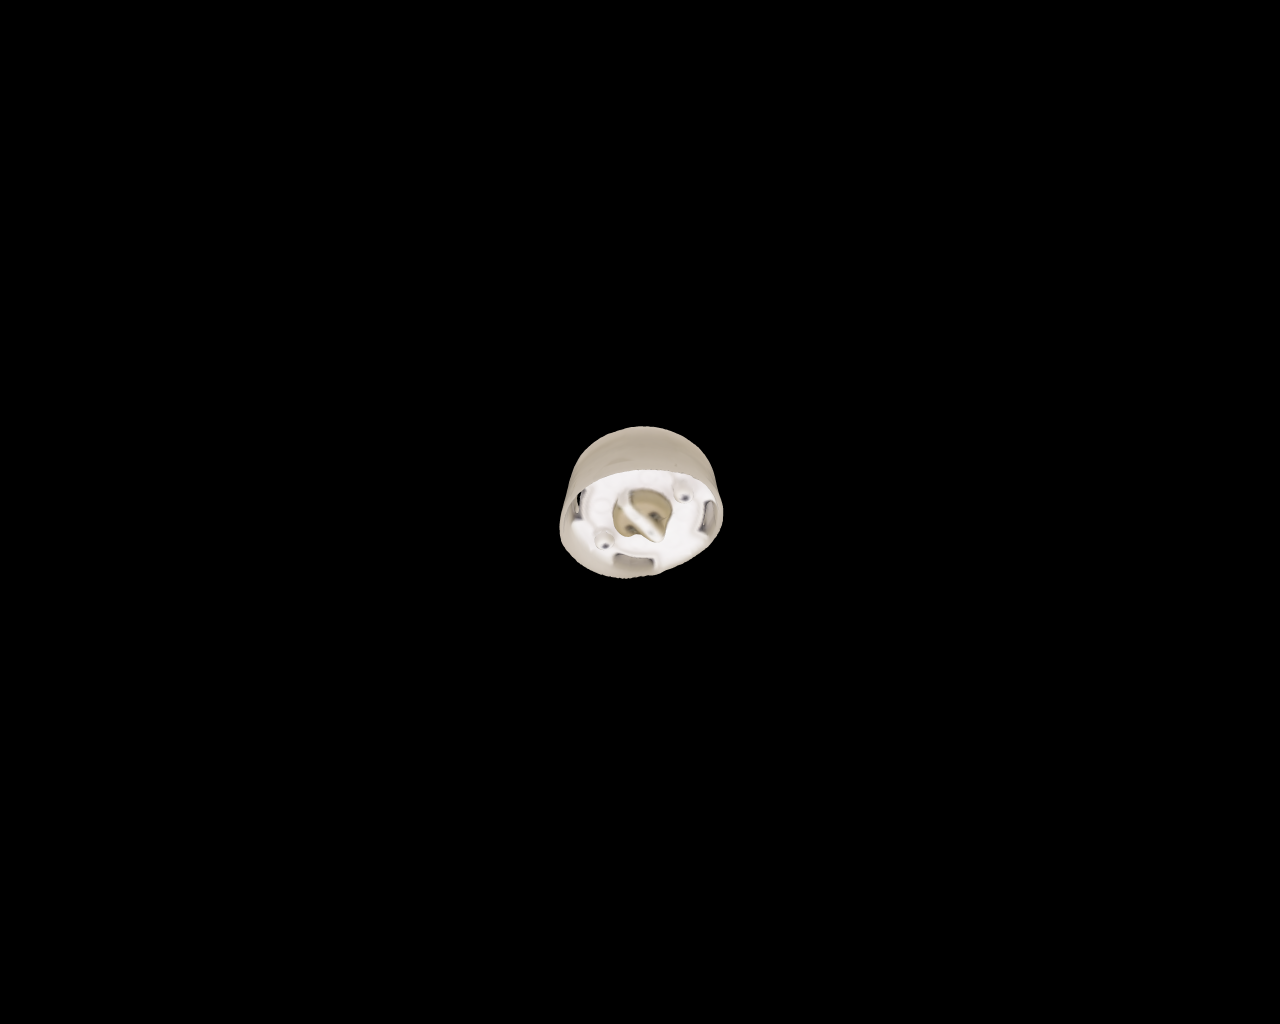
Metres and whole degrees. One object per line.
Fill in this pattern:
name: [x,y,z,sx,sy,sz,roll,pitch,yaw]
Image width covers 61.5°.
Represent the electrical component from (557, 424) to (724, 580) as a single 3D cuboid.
electrical component: [0.001,-0.003,0.650,0.099,0.099,0.064,0,38,0]
